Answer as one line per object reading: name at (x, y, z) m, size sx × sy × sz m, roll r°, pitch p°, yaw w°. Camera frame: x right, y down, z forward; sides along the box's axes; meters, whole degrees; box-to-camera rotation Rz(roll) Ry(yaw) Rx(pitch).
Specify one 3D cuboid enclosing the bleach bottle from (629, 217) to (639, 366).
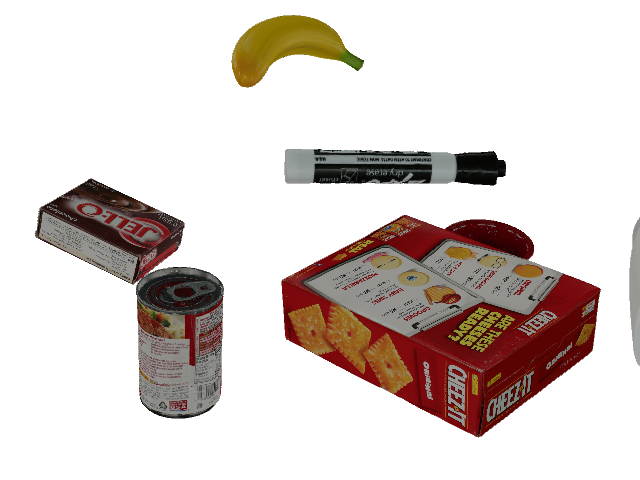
bleach bottle at (0.275, 0.022, 0.766) m, size 0.103 × 0.068 × 0.250 m, roll 6°, pitch 20°, yaw 15°

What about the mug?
mug at (0.161, 0.030, 1.095) m, size 0.093 × 0.081 × 0.117 m, roll -6°, pitch 31°, yaw -15°

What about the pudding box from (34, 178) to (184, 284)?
pudding box at (-0.201, -0.010, 1.025) m, size 0.113 × 0.039 × 0.090 m, roll 23°, pitch 27°, yaw 12°

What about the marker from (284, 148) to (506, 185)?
marker at (0.041, -0.040, 0.582) m, size 0.121 × 0.020 × 0.020 m, roll 0°, pitch 0°, yaw -4°

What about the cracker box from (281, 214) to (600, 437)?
cracker box at (0.098, 0.064, 0.900) m, size 0.214 × 0.072 × 0.163 m, roll 23°, pitch 37°, yaw 39°

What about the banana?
banana at (-0.030, -0.179, 0.986) m, size 0.070 × 0.037 × 0.197 m, roll 38°, pitch 32°, yaw 20°

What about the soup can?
soup can at (-0.111, 0.081, 0.848) m, size 0.068 × 0.102 × 0.068 m, roll 3°, pitch 28°, yaw -2°
